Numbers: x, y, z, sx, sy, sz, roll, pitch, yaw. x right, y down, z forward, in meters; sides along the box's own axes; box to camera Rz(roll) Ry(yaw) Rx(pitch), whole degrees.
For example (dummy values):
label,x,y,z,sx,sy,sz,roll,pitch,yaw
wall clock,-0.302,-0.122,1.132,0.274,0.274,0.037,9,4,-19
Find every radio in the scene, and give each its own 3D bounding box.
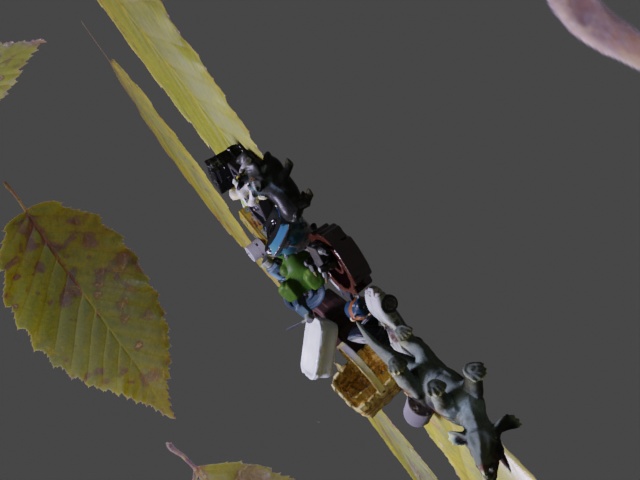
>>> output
label,x,y,z,sx,sy,sz,roll,pitch,yaw
radio,-0.163,-0.126,1.456,0.131,0.073,0.229,44,162,34

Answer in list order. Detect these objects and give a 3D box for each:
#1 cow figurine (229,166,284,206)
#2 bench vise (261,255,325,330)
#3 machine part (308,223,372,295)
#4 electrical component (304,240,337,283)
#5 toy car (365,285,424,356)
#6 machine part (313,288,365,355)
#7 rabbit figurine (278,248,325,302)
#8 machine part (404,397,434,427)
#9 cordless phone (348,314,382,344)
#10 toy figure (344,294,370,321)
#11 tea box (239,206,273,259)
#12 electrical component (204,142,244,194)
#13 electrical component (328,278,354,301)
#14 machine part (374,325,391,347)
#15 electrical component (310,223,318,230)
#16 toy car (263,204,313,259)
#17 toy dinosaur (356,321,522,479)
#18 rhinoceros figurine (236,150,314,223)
label,x,y,z,sx,sy,sz,roll,pitch,yaw
cow figurine,-0.149,-0.133,1.276,0.168,0.068,0.098,4,123,24
bench vise,-0.065,0.137,1.497,0.223,0.129,0.241,50,-170,-32
machine part,0.046,0.040,1.204,0.179,0.056,0.179,49,165,19
electrical component,0.000,0.046,1.164,0.102,0.045,0.078,26,148,60
toy car,0.161,0.184,1.167,0.201,0.056,0.073,56,167,-13
machine part,0.064,0.260,1.622,0.201,0.087,0.201,32,156,57
rabbit figurine,-0.061,0.042,1.377,0.170,0.121,0.159,56,-153,-13
machine part,0.263,0.440,1.411,0.079,0.079,0.243,48,164,24
cordless phone,0.161,0.277,1.349,0.184,0.089,0.146,48,166,7
toy figure,0.096,0.168,1.340,0.154,0.058,0.064,130,126,-80
tea box,-0.152,-0.039,1.590,0.170,0.098,0.068,52,166,15
electrical component,-0.249,-0.193,1.497,0.058,0.115,0.134,53,167,23
electrical component,0.056,0.095,1.319,0.119,0.048,0.074,40,161,44
machine part,0.185,0.251,1.238,0.139,0.084,0.039,46,136,-5
electrical component,-0.003,-0.004,1.329,0.063,0.021,0.094,47,164,25
toy car,-0.072,-0.020,1.280,0.103,0.109,0.162,22,-158,-22
toy dinosaur,0.228,0.288,1.044,0.405,0.131,0.192,34,155,56
rhinoceros figurine,-0.102,-0.124,1.181,0.190,0.112,0.073,48,170,-10
